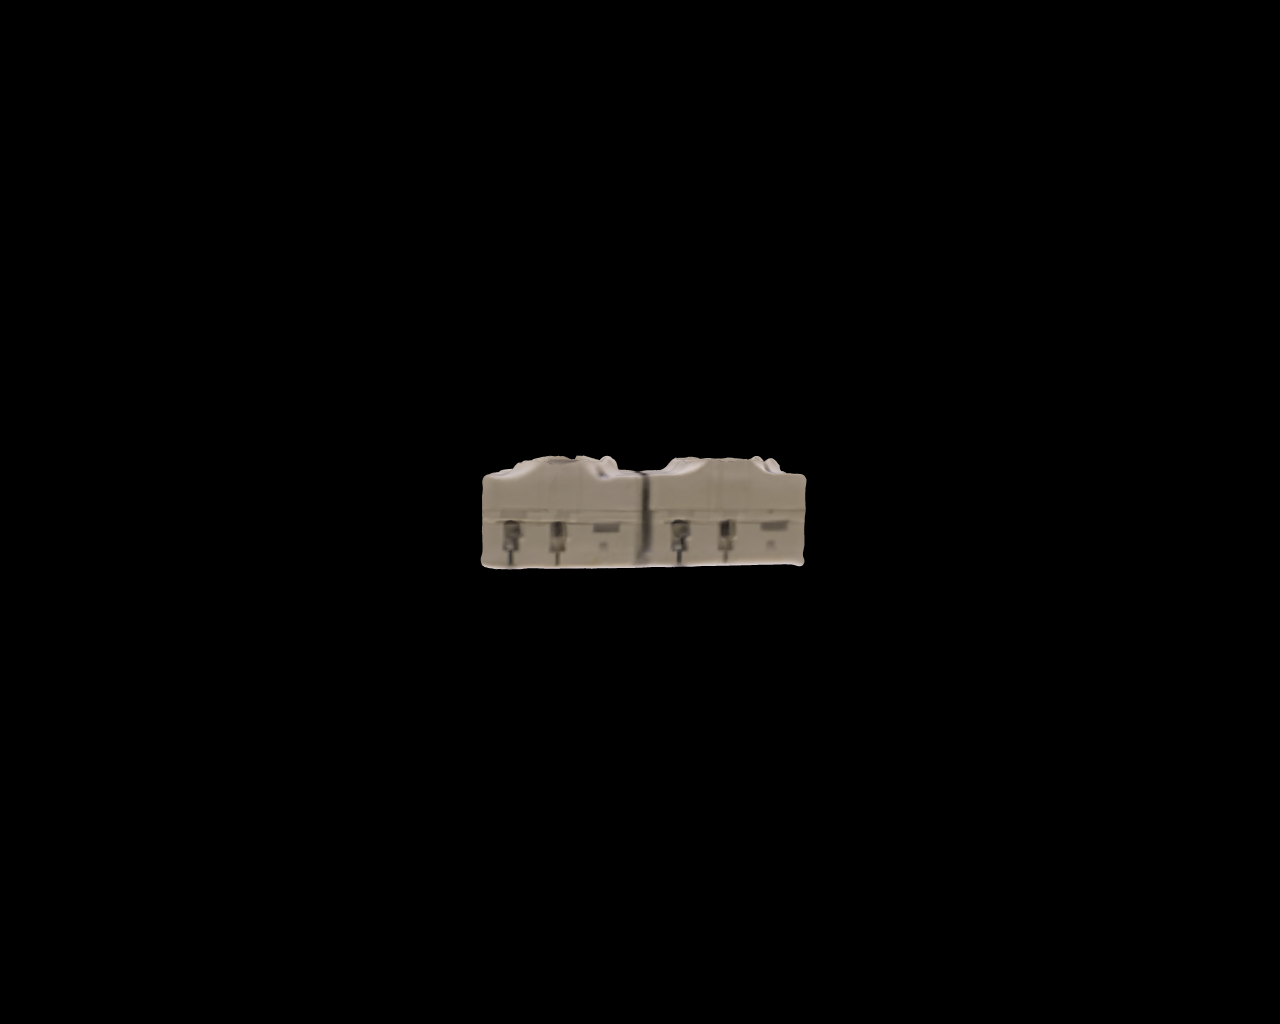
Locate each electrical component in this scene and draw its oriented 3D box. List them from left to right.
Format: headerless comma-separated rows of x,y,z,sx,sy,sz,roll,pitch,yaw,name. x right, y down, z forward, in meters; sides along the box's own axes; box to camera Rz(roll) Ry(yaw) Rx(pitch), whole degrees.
0.001,-0.003,0.650,0.186,0.060,0.105,0,4,-2,electrical component
